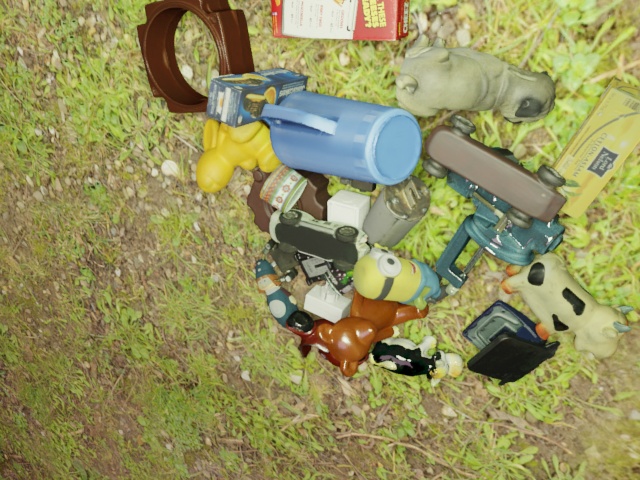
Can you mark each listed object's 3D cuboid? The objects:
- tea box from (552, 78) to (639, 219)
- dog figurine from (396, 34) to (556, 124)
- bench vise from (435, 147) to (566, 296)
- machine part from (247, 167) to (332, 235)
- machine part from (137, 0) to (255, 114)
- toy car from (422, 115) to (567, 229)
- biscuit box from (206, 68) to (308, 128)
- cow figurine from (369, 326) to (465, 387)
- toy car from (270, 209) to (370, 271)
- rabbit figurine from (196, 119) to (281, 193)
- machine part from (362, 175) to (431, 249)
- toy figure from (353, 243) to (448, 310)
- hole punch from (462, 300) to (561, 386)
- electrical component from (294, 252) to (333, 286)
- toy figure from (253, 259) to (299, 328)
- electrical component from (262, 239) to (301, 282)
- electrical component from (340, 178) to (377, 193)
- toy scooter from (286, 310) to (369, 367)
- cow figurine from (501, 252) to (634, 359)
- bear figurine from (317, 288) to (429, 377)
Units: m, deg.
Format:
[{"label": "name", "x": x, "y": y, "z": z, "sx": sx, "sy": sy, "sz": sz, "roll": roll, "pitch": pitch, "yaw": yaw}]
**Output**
[{"label": "tea box", "x": 0.376, "y": -0.124, "z": 0.732, "sx": 0.068, "sy": 0.098, "sz": 0.169, "roll": 33, "pitch": 127, "yaw": 14}, {"label": "dog figurine", "x": 0.217, "y": -0.208, "z": 0.743, "sx": 0.191, "sy": 0.172, "sz": 0.121, "roll": 23, "pitch": 133, "yaw": 27}, {"label": "bench vise", "x": 0.247, "y": -0.018, "z": 0.847, "sx": 0.224, "sy": 0.129, "sz": 0.240, "roll": 36, "pitch": 122, "yaw": 16}, {"label": "machine part", "x": -0.059, "y": -0.072, "z": 1.035, "sx": 0.180, "sy": 0.056, "sz": 0.179, "roll": 13, "pitch": 120, "yaw": 24}, {"label": "machine part", "x": -0.229, "y": -0.337, "z": 0.985, "sx": 0.201, "sy": 0.087, "sz": 0.201, "roll": 5, "pitch": 114, "yaw": 28}, {"label": "toy car", "x": 0.238, "y": -0.094, "z": 0.741, "sx": 0.202, "sy": 0.053, "sz": 0.089, "roll": 31, "pitch": 118, "yaw": 9}, {"label": "biscuit box", "x": -0.097, "y": -0.238, "z": 0.883, "sx": 0.059, "sy": 0.203, "sz": 0.062, "roll": 26, "pitch": 122, "yaw": 19}, {"label": "cow figurine", "x": 0.182, "y": 0.226, "z": 1.014, "sx": 0.168, "sy": 0.098, "sz": 0.068, "roll": 14, "pitch": 114, "yaw": 25}, {"label": "toy car", "x": -0.002, "y": -0.003, "z": 0.967, "sx": 0.202, "sy": 0.056, "sz": 0.073, "roll": 17, "pitch": 121, "yaw": 23}, {"label": "rabbit figurine", "x": -0.166, "y": -0.166, "z": 0.982, "sx": 0.173, "sy": 0.121, "sz": 0.163, "roll": -46, "pitch": 45, "yaw": 10}, {"label": "machine part", "x": 0.121, "y": -0.043, "z": 0.880, "sx": 0.079, "sy": 0.079, "sz": 0.243, "roll": 41, "pitch": 164, "yaw": 7}, {"label": "toy figure", "x": 0.140, "y": 0.072, "z": 0.918, "sx": 0.082, "sy": 0.180, "sz": 0.089, "roll": 31, "pitch": 99, "yaw": 56}, {"label": "hole punch", "x": 0.320, "y": 0.178, "z": 0.930, "sx": 0.116, "sy": 0.092, "sz": 0.142, "roll": 23, "pitch": 126, "yaw": -17}, {"label": "electrical component", "x": 0.016, "y": 0.039, "z": 1.051, "sx": 0.119, "sy": 0.048, "sz": 0.074, "roll": -14, "pitch": 106, "yaw": 36}, {"label": "toy figure", "x": -0.095, "y": 0.111, "z": 1.146, "sx": 0.064, "sy": 0.058, "sz": 0.154, "roll": -30, "pitch": 97, "yaw": -5}, {"label": "electrical component", "x": -0.073, "y": 0.041, "z": 1.103, "sx": 0.078, "sy": 0.045, "sz": 0.102, "roll": -19, "pitch": 103, "yaw": 36}, {"label": "electrical component", "x": 0.080, "y": -0.115, "z": 0.954, "sx": 0.094, "sy": 0.021, "sz": 0.063, "roll": 15, "pitch": 120, "yaw": 23}, {"label": "toy scooter", "x": 0.009, "y": 0.218, "z": 1.123, "sx": 0.184, "sy": 0.075, "sz": 0.135, "roll": 25, "pitch": 144, "yaw": 5}, {"label": "cow figurine", "x": 0.395, "y": 0.102, "z": 0.844, "sx": 0.195, "sy": 0.085, "sz": 0.127, "roll": 51, "pitch": 133, "yaw": 0}, {"label": "bear figurine", "x": 0.092, "y": 0.143, "z": 0.965, "sx": 0.132, "sy": 0.196, "sz": 0.120, "roll": -31, "pitch": 92, "yaw": 36}]
